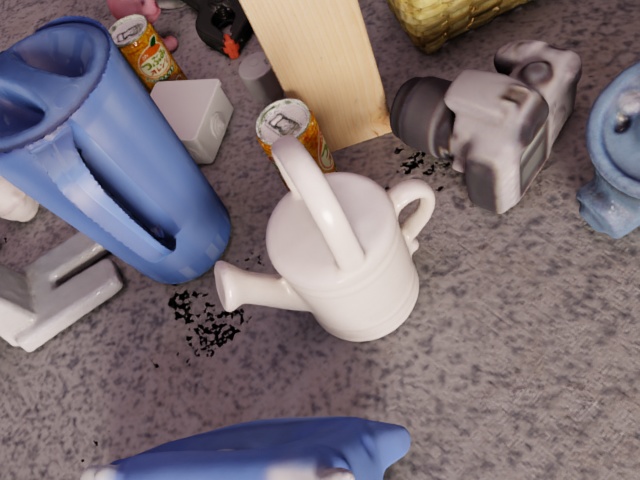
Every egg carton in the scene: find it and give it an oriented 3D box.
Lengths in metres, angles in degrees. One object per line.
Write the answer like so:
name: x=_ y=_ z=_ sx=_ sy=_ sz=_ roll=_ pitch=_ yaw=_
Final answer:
egg carton: x=-0.383 y=-0.089 z=0.700 sx=0.149 sy=0.070 sz=0.107 roll=29 pitch=74 yaw=31

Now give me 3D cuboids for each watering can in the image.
watering can: x=0.005 y=0.003 z=0.432 sx=0.100 sy=0.194 sz=0.173 roll=35 pitch=76 yaw=32

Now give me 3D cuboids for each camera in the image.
camera: x=0.140 y=-0.120 z=0.513 sx=0.136 sy=0.101 sz=0.143 roll=27 pitch=72 yaw=30

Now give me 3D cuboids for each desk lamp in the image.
desk lamp: x=-0.336 y=0.021 z=0.531 sx=0.203 sy=0.214 sz=0.117 roll=-35 pitch=55 yaw=-3

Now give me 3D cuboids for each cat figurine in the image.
cat figurine: x=-0.248 y=-0.283 z=0.738 sx=0.067 sy=0.118 sz=0.128 roll=26 pitch=72 yaw=30

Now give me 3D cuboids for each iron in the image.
iron: x=-0.072 y=0.171 z=0.391 sx=0.257 sy=0.142 sz=0.118 roll=-7 pitch=59 yaw=16

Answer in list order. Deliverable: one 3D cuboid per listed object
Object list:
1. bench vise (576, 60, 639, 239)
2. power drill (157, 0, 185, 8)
bench vise: x=0.272 y=-0.116 z=0.392 sx=0.207 sy=0.220 sz=0.121 roll=-45 pitch=56 yaw=-9
power drill: x=-0.260 y=-0.416 z=0.765 sx=0.229 sy=0.209 sz=0.075 roll=0 pitch=61 yaw=20
